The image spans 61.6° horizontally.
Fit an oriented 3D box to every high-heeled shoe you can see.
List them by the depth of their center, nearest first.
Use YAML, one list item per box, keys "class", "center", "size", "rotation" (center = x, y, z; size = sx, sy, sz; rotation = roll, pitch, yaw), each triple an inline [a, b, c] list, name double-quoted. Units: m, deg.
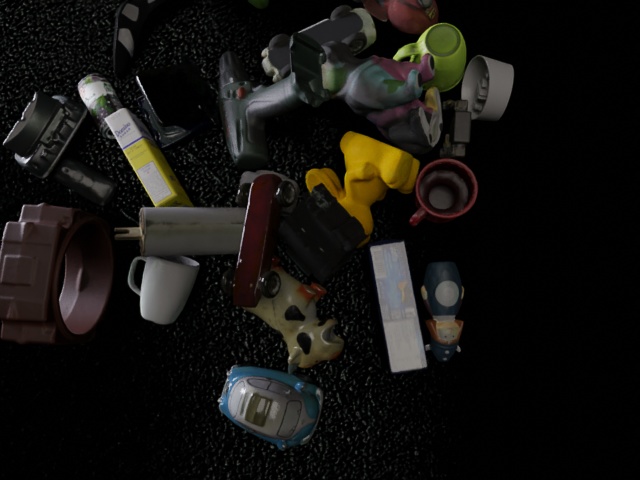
- class: "high-heeled shoe"
  center: [-0.282, -0.400, 0.958]
  size: [0.145, 0.086, 0.248]
  rotation: [9, 101, -25]

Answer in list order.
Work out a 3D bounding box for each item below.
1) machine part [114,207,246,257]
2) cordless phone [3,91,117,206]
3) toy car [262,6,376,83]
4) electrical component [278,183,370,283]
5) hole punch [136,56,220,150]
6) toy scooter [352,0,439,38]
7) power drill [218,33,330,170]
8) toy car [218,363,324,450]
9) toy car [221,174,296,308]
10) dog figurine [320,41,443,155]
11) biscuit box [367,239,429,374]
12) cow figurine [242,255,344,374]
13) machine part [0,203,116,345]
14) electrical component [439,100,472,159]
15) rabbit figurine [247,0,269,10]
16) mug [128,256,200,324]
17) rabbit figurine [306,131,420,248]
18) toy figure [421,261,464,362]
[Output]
- class: "machine part"
  center: [-0.192, -0.014, 0.841]
  size: [0.243, 0.079, 0.079]
  rotation: [-3, 80, -22]
- class: "cordless phone"
  center: [-0.418, -0.154, 0.921]
  size: [0.184, 0.089, 0.146]
  rotation: [30, 84, -3]
- class: "toy car"
  center: [-0.003, -0.330, 0.916]
  size: [0.202, 0.056, 0.073]
  rotation: [-24, 76, 4]
- class: "electrical component"
  center: [-0.002, -0.003, 0.832]
  size: [0.115, 0.134, 0.058]
  rotation: [48, 49, 12]
- class: "hole punch"
  center: [-0.244, -0.227, 0.914]
  size: [0.116, 0.092, 0.142]
  rotation: [-22, 76, -29]
- class: "toy scooter"
  center: [0.117, -0.411, 0.878]
  size: [0.184, 0.135, 0.075]
  rotation: [32, 83, 7]
- class: "power drill"
  center: [-0.087, -0.242, 0.852]
  size: [0.207, 0.086, 0.232]
  rotation: [-18, 69, 34]
- class: "toy car"
  center: [-0.078, 0.247, 0.811]
  size: [0.162, 0.103, 0.109]
  rotation: [19, 83, 5]
- class: "toy car"
  center: [-0.088, 0.000, 0.791]
  size: [0.089, 0.053, 0.202]
  rotation: [-1, 75, 29]
- class: "dog figurine"
  center: [0.077, -0.227, 0.869]
  size: [0.219, 0.191, 0.108]
  rotation: [7, 44, 30]
- class: "biscuit box"
  center: [0.119, 0.101, 0.837]
  size: [0.059, 0.062, 0.202]
  rotation: [-10, 80, 4]
- class: "cow figurine"
  center: [-0.048, 0.118, 0.832]
  size: [0.195, 0.085, 0.127]
  rotation: [34, 103, 17]
- class: "machine part"
  center: [-0.390, 0.055, 0.814]
  size: [0.087, 0.201, 0.201]
  rotation: [5, 81, 1]
- class: "electrical component"
  center: [0.216, -0.179, 0.862]
  size: [0.045, 0.078, 0.102]
  rotation: [4, 91, 3]
- class: "rabbit figurine"
  center: [-0.105, -0.490, 0.936]
  size: [0.170, 0.121, 0.159]
  rotation: [4, 88, 23]
- class: "mug"
  center: [-0.258, 0.076, 0.863]
  size: [0.110, 0.081, 0.107]
  rotation: [15, 93, 3]
- class: "rabbit figurine"
  center: [0.058, -0.076, 0.847]
  size: [0.162, 0.122, 0.173]
  rotation: [20, 102, 9]
- class: "toy figure"
  center: [0.190, 0.112, 0.834]
  size: [0.064, 0.057, 0.154]
  rotation: [-4, 82, 23]
